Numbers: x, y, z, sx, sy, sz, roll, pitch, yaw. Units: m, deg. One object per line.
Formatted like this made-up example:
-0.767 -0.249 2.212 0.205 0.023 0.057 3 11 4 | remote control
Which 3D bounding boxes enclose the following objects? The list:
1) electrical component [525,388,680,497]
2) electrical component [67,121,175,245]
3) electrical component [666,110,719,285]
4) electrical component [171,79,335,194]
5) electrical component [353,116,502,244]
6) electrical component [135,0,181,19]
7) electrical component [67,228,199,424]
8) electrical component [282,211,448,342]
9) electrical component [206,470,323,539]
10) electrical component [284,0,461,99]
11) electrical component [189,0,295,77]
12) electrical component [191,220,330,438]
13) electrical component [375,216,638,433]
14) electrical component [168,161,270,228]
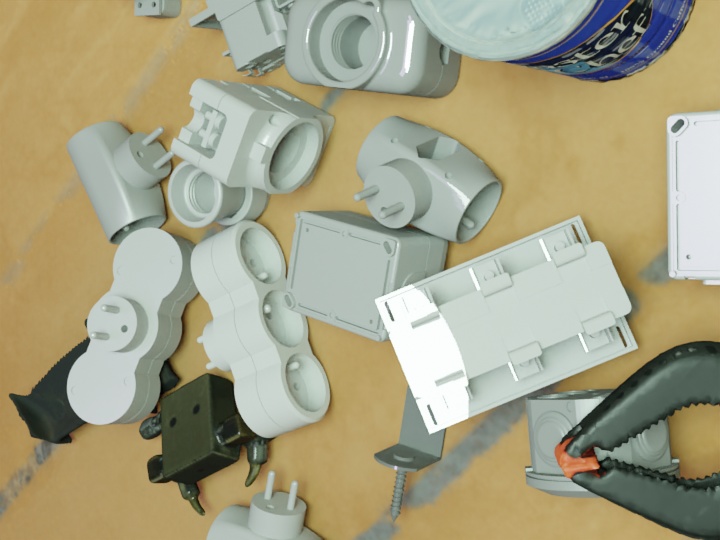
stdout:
0.127 0.091 0.572 0.080 0.080 0.051 -7 86 32 | electrical component
-0.159 -0.070 0.753 0.079 0.044 0.077 -33 77 29 | electrical component
0.190 -0.031 0.532 0.062 0.061 0.096 1 95 31 | electrical component
-0.061 -0.082 0.665 0.056 0.089 0.050 31 110 26 | electrical component
0.029 -0.048 0.620 0.077 0.079 0.043 36 130 24 | electrical component
-0.149 -0.213 0.727 0.058 0.057 0.078 6 98 31 | electrical component
-0.159 0.037 0.724 0.052 0.074 0.138 20 89 18 | electrical component
0.000 0.000 0.656 0.096 0.061 0.061 17 104 37 | electrical component
-0.057 0.173 0.712 0.077 0.044 0.079 17 103 29 | electrical component
0.005 -0.133 0.638 0.095 0.059 0.053 12 100 30 | electrical component
-0.063 -0.161 0.688 0.081 0.042 0.063 -21 87 32 | electrical component
-0.078 0.044 0.709 0.074 0.052 0.138 -24 82 31 | electrical component
0.078 0.028 0.575 0.121 0.063 0.078 -23 83 1 | electrical component
-0.092 -0.051 0.707 0.045 0.055 0.045 3 96 31 | electrical component
